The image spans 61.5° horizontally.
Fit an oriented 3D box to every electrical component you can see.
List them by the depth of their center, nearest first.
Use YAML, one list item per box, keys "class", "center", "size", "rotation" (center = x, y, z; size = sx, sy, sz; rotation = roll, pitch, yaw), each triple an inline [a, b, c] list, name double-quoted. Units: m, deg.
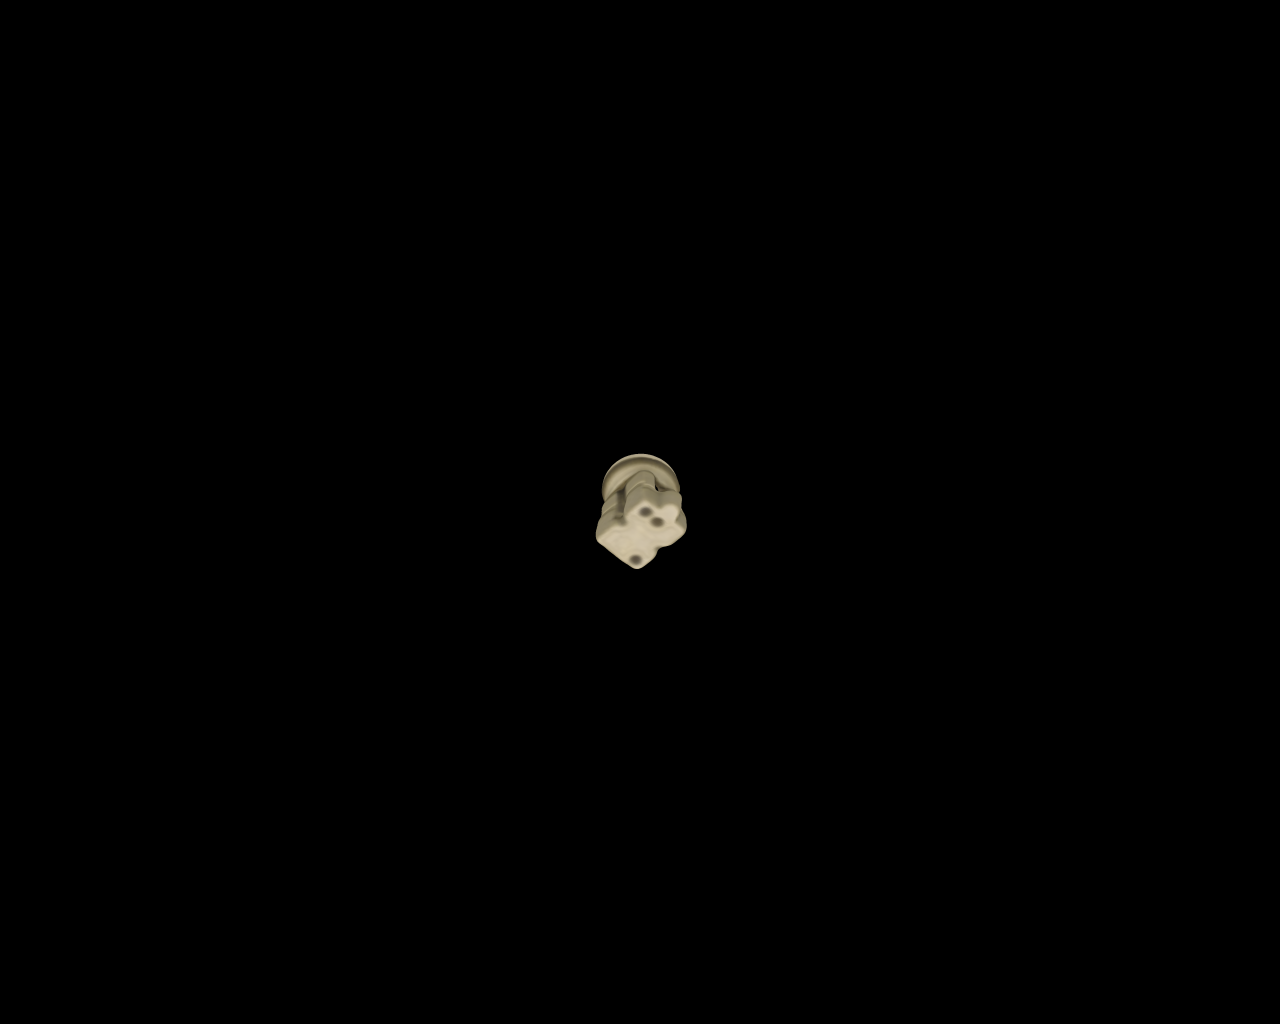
- class: "electrical component"
  center: [0.001, -0.003, 0.650]
  size: [0.048, 0.055, 0.066]
  rotation: [39, -62, -25]
